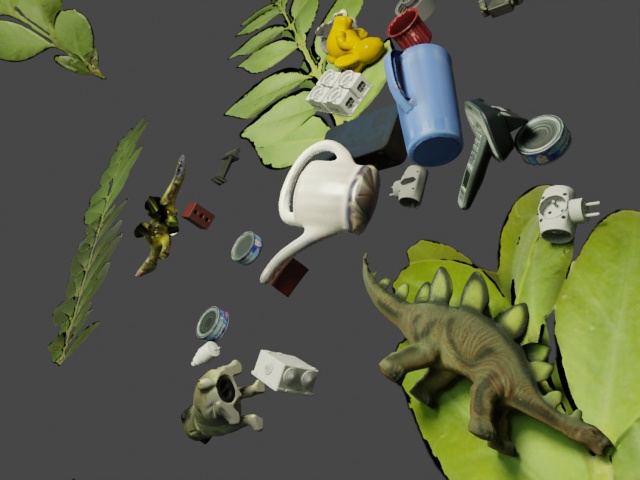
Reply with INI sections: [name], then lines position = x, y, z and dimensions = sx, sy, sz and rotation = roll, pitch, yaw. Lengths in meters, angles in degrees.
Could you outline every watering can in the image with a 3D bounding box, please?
[watering can]
position = 0.003, -0.055, 1.095
dimensions = 0.225, 0.102, 0.352
rotation = 8, 73, 29

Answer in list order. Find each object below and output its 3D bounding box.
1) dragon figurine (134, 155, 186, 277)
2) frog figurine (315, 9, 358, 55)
[dragon figurine]
position = -0.499, -0.067, 1.658
dimensions = 0.242, 0.122, 0.412
rotation = 176, 116, -77
[frog figurine]
position = 0.059, -0.638, 1.617
dimensions = 0.137, 0.123, 0.160
rotation = -57, -2, 8
